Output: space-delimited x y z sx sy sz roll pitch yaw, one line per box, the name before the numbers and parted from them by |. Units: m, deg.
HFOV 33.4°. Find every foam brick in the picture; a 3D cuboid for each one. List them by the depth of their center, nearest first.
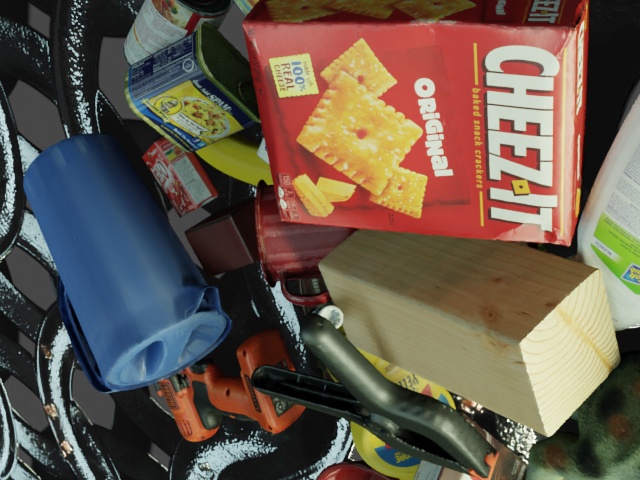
foam brick | -0.080 -0.004 1.017 0.078 0.052 0.051 -18 103 48

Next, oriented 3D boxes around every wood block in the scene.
wood block | 0.107 0.052 0.800 0.206 0.090 0.091 20 140 47

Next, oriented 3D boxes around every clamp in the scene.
clamp | 0.050 0.129 0.846 0.210 0.036 0.165 26 154 1

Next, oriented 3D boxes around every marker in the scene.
marker | 0.003 0.064 0.870 0.020 0.020 0.121 54 173 1

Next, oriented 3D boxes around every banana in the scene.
banana | -0.063 -0.083 0.963 0.198 0.037 0.070 29 132 26

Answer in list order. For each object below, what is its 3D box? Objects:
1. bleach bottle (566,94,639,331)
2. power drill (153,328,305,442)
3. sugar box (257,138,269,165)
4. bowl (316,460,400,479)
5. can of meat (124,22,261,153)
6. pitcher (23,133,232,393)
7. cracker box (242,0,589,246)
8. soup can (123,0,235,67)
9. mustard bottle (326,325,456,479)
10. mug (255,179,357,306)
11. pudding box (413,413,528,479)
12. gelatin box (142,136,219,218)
bleach bottle | 0.222 -0.023 0.726 0.103 0.068 0.251 41 139 17
power drill | -0.111 0.133 1.132 0.188 0.057 0.184 -4 113 46
sugar box | 0.018 -0.131 0.819 0.048 0.093 0.176 40 136 16
bowl | 0.071 0.274 1.054 0.162 0.055 0.162 22 129 31
can of meat | -0.104 -0.126 0.912 0.084 0.057 0.102 -22 143 24
pitcher | -0.206 0.023 1.059 0.243 0.149 0.145 59 168 21
cracker box | 0.067 -0.084 0.718 0.214 0.072 0.164 5 128 19
soup can | -0.124 -0.190 0.928 0.068 0.068 0.102 49 138 7
mustard bottle | 0.071 0.152 0.949 0.058 0.096 0.191 24 137 65
mug | -0.006 0.001 0.893 0.081 0.117 0.093 -6 147 7
pudding box | 0.122 0.219 0.912 0.090 0.113 0.039 40 148 -26
gelatin box | -0.136 -0.062 1.025 0.073 0.030 0.089 59 163 -6
